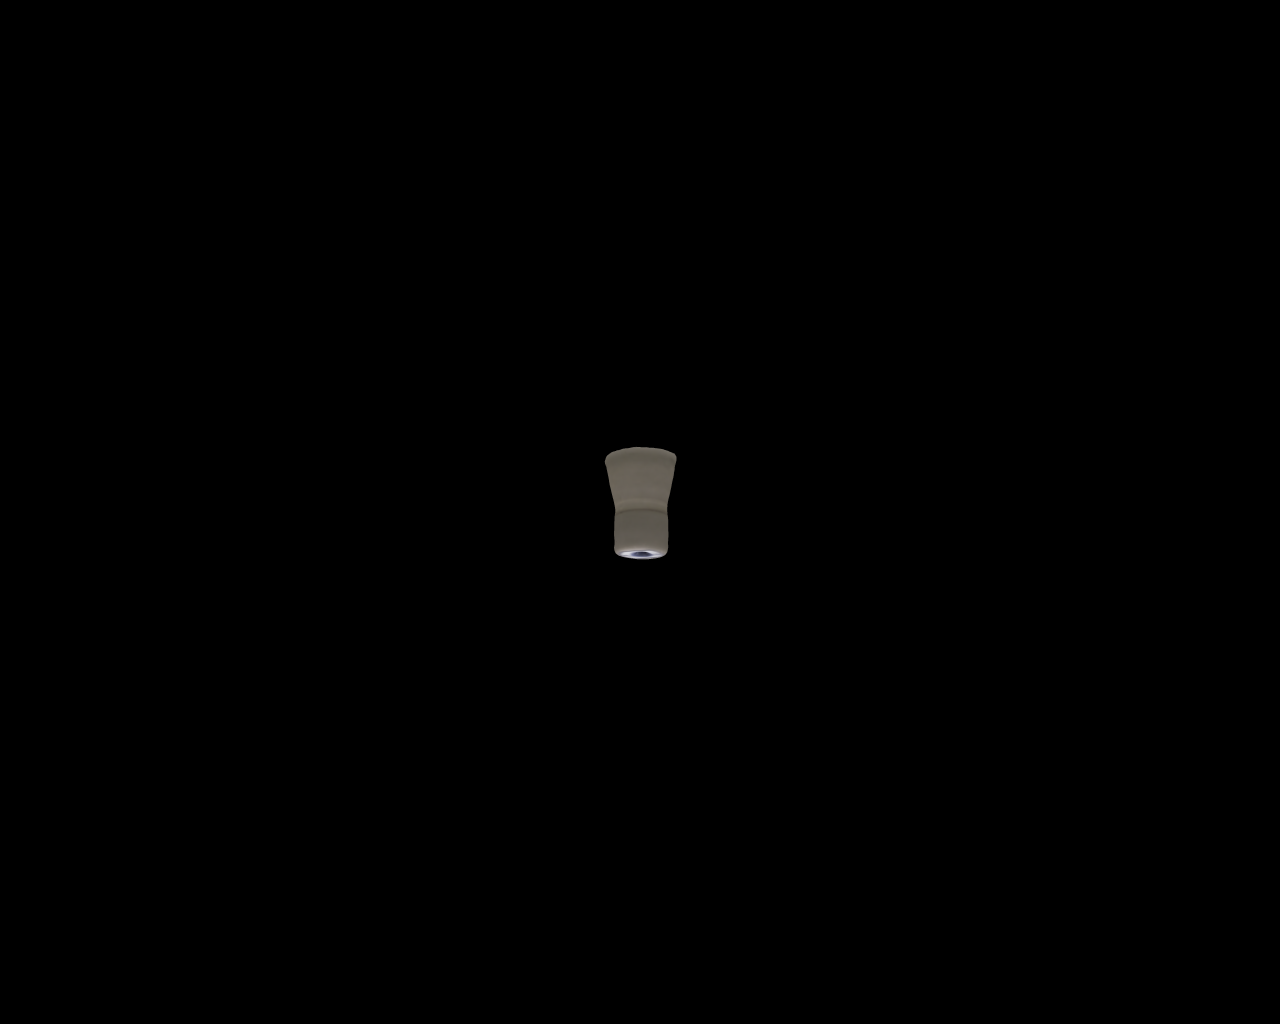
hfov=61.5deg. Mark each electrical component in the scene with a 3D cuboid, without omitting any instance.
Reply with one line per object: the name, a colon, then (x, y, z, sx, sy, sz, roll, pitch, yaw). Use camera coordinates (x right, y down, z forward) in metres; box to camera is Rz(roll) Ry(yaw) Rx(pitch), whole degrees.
electrical component: (0.001, -0.003, 0.650, 0.044, 0.065, 0.044, 0, -14, 0)
